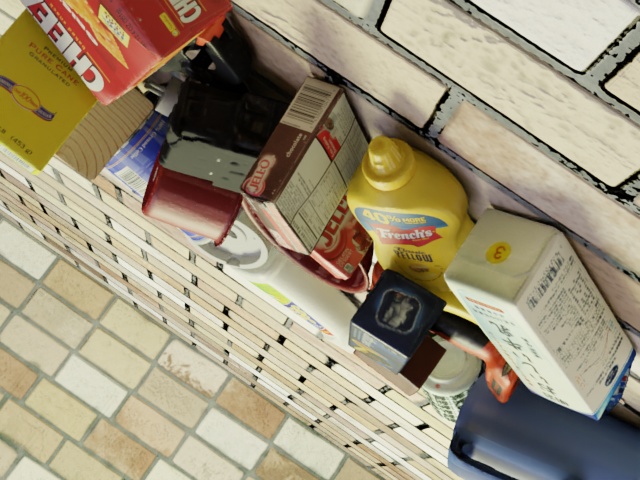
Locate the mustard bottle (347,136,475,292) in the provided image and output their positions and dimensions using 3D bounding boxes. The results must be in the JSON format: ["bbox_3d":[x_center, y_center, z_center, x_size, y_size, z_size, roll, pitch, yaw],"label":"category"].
[{"bbox_3d":[0.074,-0.024,0.866,0.096,0.058,0.191,9,154,25],"label":"mustard bottle"}]

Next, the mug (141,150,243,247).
[{"bbox_3d":[-0.116,-0.056,1.014,0.081,0.093,0.117,19,144,-15],"label":"mug"}]

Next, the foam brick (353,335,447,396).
[{"bbox_3d":[0.082,0.116,1.101,0.078,0.053,0.051,37,163,8],"label":"foam brick"}]

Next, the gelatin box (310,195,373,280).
[{"bbox_3d":[0.018,-0.021,0.947,0.073,0.089,0.030,40,166,-18],"label":"gelatin box"}]

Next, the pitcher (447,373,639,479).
[{"bbox_3d":[0.265,0.238,1.136,0.243,0.149,0.145,19,160,37],"label":"pitcher"}]

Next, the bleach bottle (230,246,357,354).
[{"bbox_3d":[-0.002,0.081,1.385,0.250,0.068,0.103,41,164,-32],"label":"bleach bottle"}]

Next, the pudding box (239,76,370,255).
[{"bbox_3d":[-0.009,-0.057,0.843,0.039,0.113,0.090,23,162,28],"label":"pudding box"}]

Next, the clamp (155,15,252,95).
[{"bbox_3d":[-0.105,-0.154,0.895,0.120,0.039,0.171,22,164,4],"label":"clamp"}]

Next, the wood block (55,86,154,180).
[{"bbox_3d":[-0.230,-0.134,1.028,0.090,0.091,0.206,40,-179,-19],"label":"wood block"}]

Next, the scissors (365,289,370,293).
[{"bbox_3d":[-0.008,0.001,1.149,0.096,0.016,0.202,50,172,-26],"label":"scissors"}]

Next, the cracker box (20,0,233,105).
[{"bbox_3d":[-0.163,-0.192,0.767,0.164,0.072,0.214,54,161,-12],"label":"cracker box"}]

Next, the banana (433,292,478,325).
[{"bbox_3d":[0.174,0.081,1.024,0.198,0.037,0.070,29,157,5],"label":"banana"}]

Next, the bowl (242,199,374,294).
[{"bbox_3d":[-0.002,-0.019,1.055,0.162,0.055,0.162,35,162,12],"label":"bowl"}]

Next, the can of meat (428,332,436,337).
[{"bbox_3d":[0.099,0.118,1.285,0.084,0.057,0.102,23,162,31],"label":"can of meat"}]

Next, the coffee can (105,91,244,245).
[{"bbox_3d":[-0.147,-0.077,1.112,0.140,0.102,0.103,41,165,-23],"label":"coffee can"}]

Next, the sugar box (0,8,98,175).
[{"bbox_3d":[-0.217,-0.149,0.884,0.093,0.176,0.048,39,165,-17],"label":"sugar box"}]

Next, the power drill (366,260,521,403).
[{"bbox_3d":[0.133,0.098,1.138,0.188,0.057,0.184,31,165,14],"label":"power drill"}]

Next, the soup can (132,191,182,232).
[{"bbox_3d":[-0.171,-0.054,1.310,0.102,0.068,0.069,40,165,-22],"label":"soup can"}]
